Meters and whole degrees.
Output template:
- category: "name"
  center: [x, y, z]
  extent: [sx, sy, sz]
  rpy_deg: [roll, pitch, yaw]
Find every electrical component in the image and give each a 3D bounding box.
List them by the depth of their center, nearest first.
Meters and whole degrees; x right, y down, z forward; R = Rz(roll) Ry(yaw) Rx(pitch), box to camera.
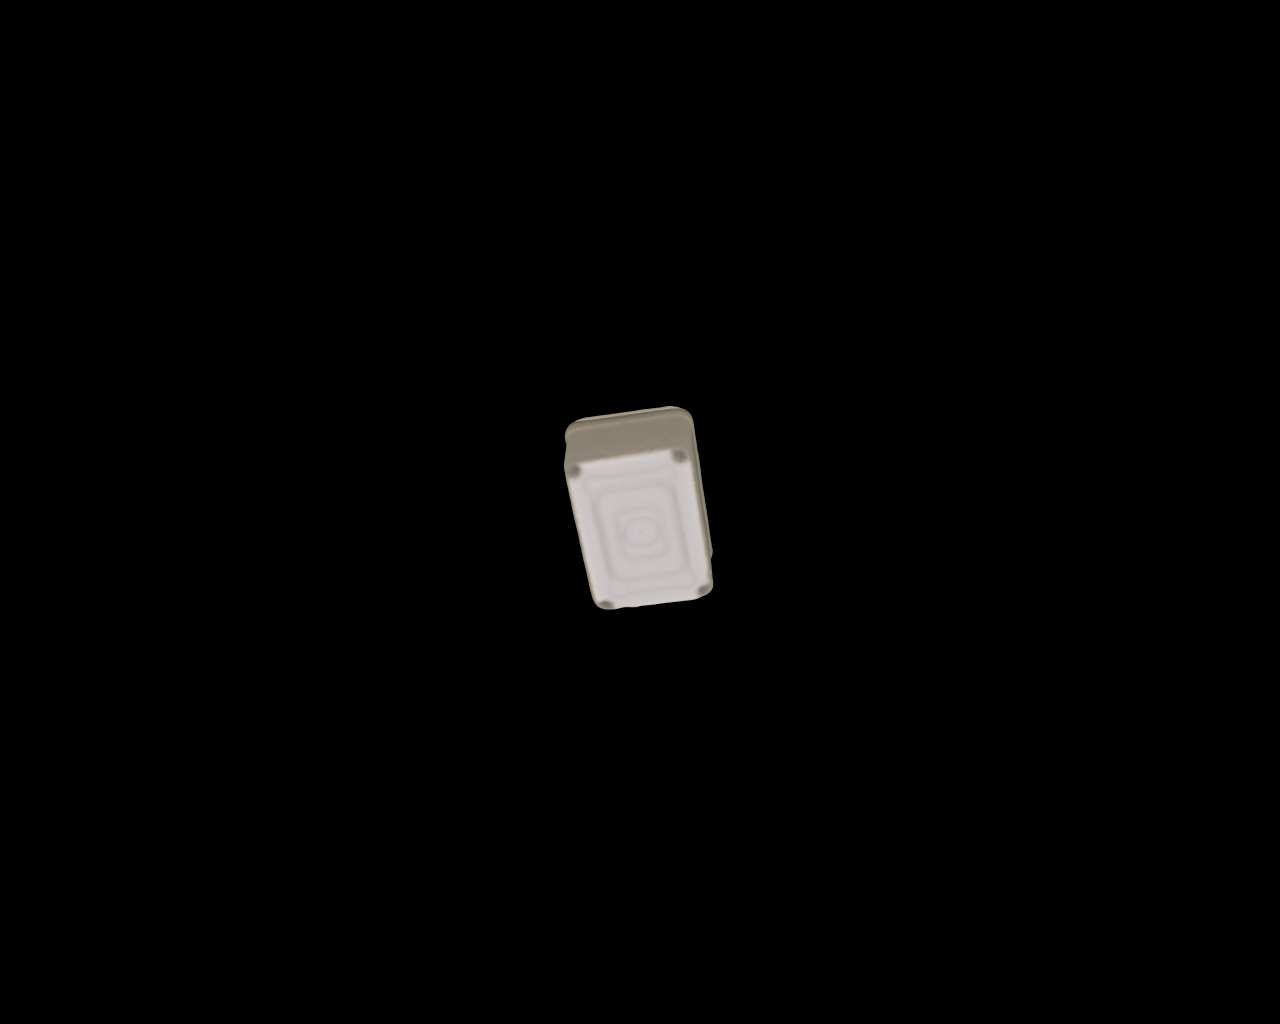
- category: "electrical component"
  center: [0.001, -0.003, 0.650]
  extent: [0.078, 0.113, 0.057]
  rpy_deg: [-7, 32, 5]
